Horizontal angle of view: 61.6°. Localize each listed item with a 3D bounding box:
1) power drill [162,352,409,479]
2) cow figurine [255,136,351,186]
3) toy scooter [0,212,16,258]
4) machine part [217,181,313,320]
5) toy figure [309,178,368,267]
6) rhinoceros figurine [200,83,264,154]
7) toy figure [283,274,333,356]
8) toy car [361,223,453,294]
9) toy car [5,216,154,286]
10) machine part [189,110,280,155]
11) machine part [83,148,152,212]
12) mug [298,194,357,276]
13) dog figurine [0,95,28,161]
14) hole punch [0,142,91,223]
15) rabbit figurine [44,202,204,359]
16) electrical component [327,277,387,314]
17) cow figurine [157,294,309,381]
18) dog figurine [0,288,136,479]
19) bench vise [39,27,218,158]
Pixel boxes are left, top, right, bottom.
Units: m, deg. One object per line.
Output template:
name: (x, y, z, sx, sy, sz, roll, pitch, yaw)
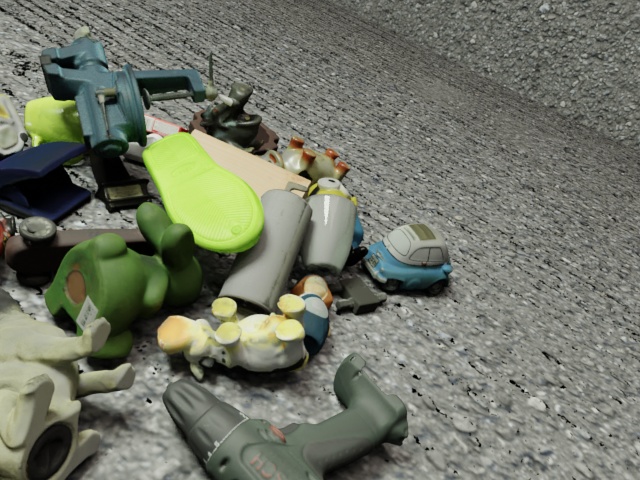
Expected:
power drill: (-0.020, 0.193, 0.556, 0.232, 0.086, 0.207, 42, 34, 27)
cow figurine: (-0.050, -0.117, 0.974, 0.195, 0.127, 0.086, 6, 33, -47)
toy scooter: (-0.440, -0.026, 0.647, 0.184, 0.075, 0.135, 21, 31, 9)
machine part: (-0.071, 0.019, 0.719, 0.079, 0.079, 0.243, 20, 63, -2)
toy figure: (0.021, -0.032, 0.906, 0.082, 0.089, 0.180, 44, 22, -45)
rhinoceros figurine: (-0.157, -0.178, 0.922, 0.112, 0.190, 0.073, 35, 36, -1)
toy figure: (-0.013, 0.092, 0.732, 0.064, 0.058, 0.154, 53, 22, -24)
toy car: (0.152, 0.021, 0.883, 0.161, 0.102, 0.109, 4, 35, -28)
toy car: (-0.277, 0.008, 0.671, 0.202, 0.089, 0.053, -5, 45, -33)
machine part: (-0.171, -0.196, 1.061, 0.179, 0.056, 0.179, 15, 34, -10)
machine part: (-0.323, -0.103, 0.846, 0.084, 0.039, 0.139, -19, 64, -35)
mug: (-0.002, -0.002, 0.797, 0.080, 0.110, 0.107, 38, 51, -48)
dog figurine: (-0.568, -0.176, 0.776, 0.219, 0.191, 0.108, -10, 32, 16)
hole punch: (-0.399, -0.093, 0.755, 0.116, 0.092, 0.142, 19, 35, 3)
rabbit figurine: (-0.210, 0.037, 0.636, 0.121, 0.159, 0.170, 29, 17, 29)
electrical component: (0.055, 0.082, 0.812, 0.094, 0.021, 0.063, -5, 40, -34)
cow figurine: (-0.097, 0.120, 0.623, 0.167, 0.098, 0.068, -3, 40, -3)
dog figurine: (-0.298, 0.133, 0.492, 0.191, 0.121, 0.172, 9, 35, 15)
bench vise: (-0.281, -0.230, 0.815, 0.241, 0.128, 0.224, -13, 58, -22)
